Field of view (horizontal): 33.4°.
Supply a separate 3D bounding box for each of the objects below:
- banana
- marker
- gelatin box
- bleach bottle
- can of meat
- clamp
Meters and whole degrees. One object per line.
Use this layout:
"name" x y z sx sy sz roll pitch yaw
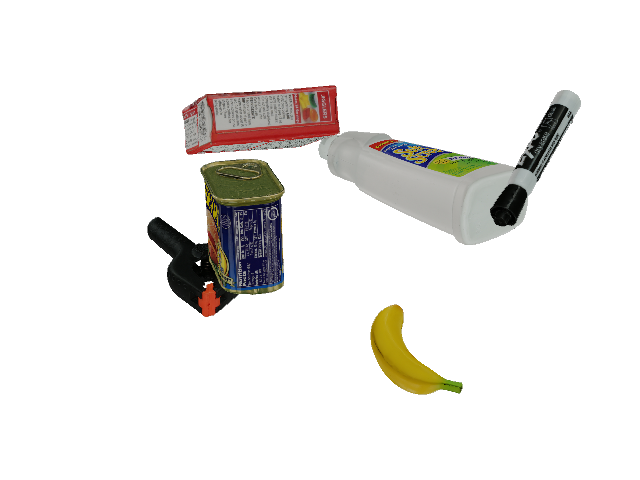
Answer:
"banana" 0.093 0.128 1.233 0.069 0.037 0.198 7 23 -22
"marker" 0.146 -0.056 0.723 0.020 0.121 0.020 25 -30 15
"gelatin box" -0.036 -0.069 0.612 0.073 0.030 0.089 -6 3 -15
"bleach bottle" 0.086 -0.067 1.093 0.102 0.068 0.251 -17 27 -39
"can of meat" -0.063 -0.012 0.874 0.057 0.084 0.102 -7 22 -13
"clamp" -0.105 0.018 1.077 0.120 0.039 0.171 -11 34 -11
